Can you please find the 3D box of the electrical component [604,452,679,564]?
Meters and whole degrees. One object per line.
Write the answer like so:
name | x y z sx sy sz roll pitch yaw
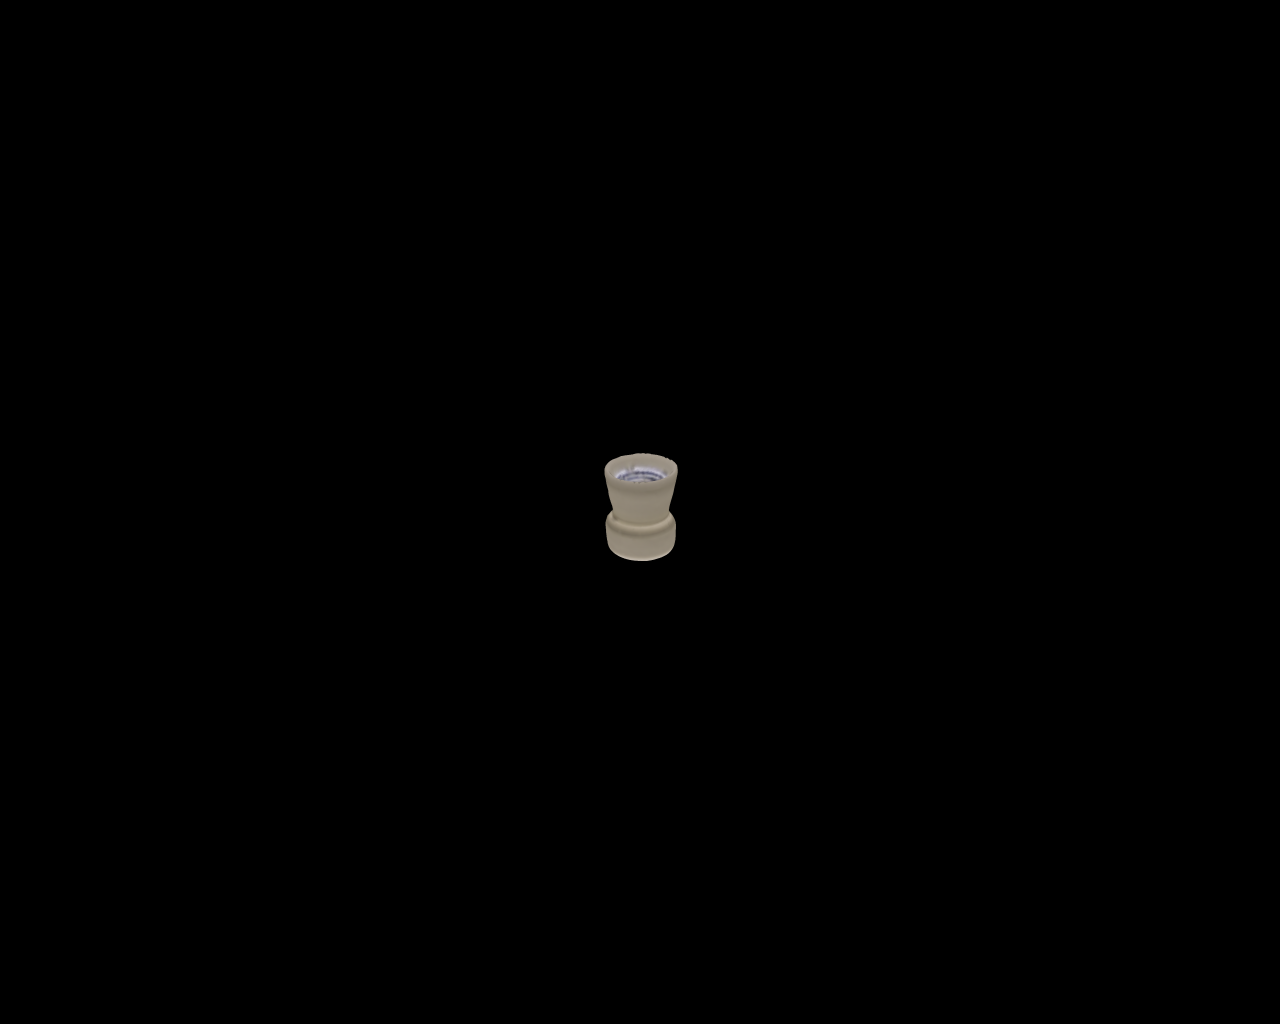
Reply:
electrical component | 0.001 -0.003 0.650 0.045 0.055 0.045 0 27 0
